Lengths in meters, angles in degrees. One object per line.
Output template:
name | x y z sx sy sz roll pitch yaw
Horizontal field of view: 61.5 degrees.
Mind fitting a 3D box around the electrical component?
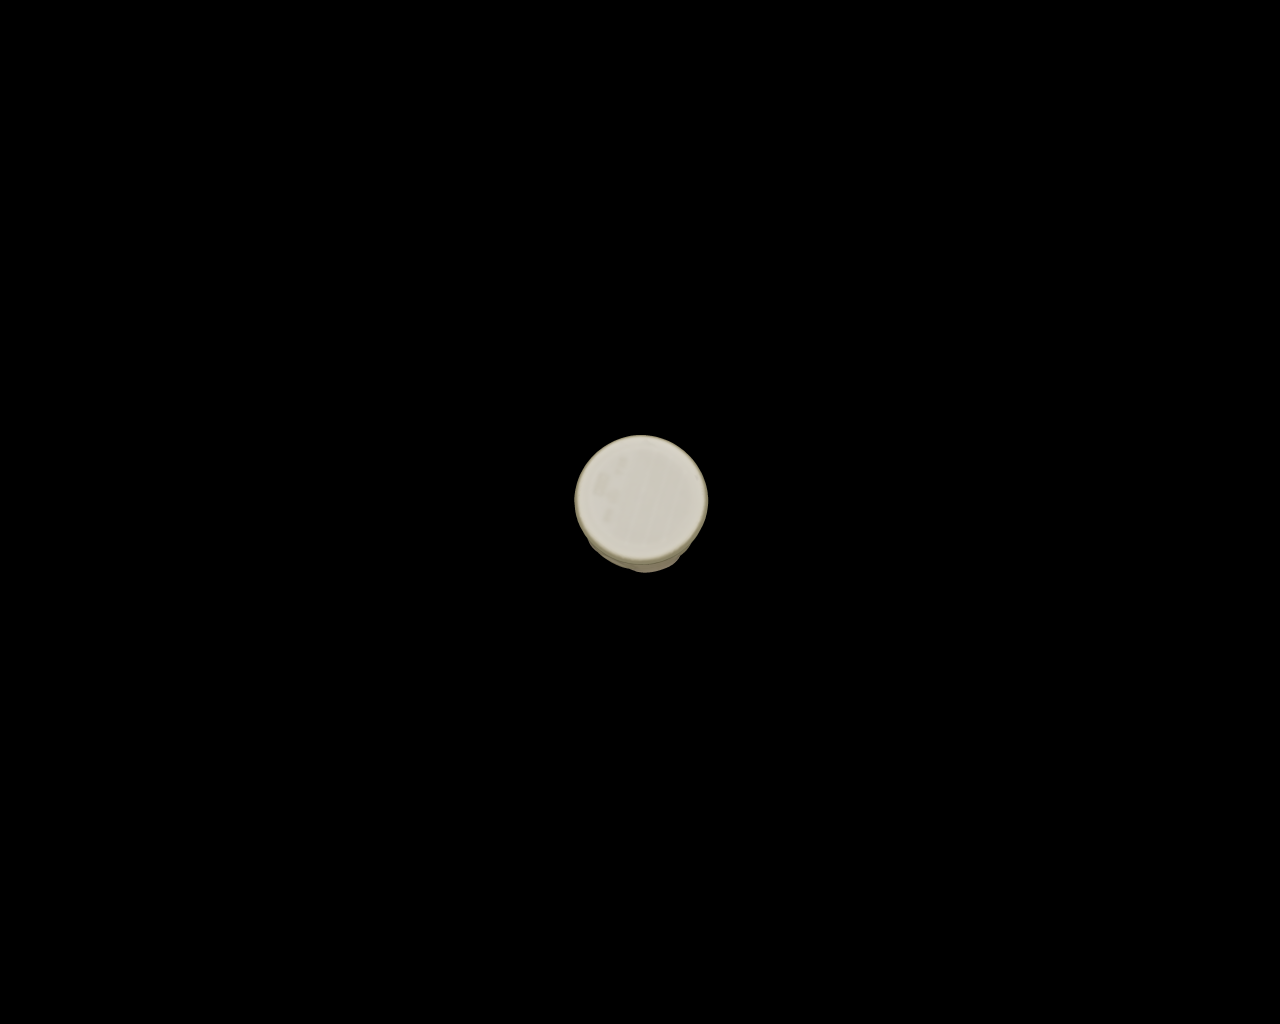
electrical component | 0.001 -0.003 0.650 0.080 0.080 0.051 0 -15 0
